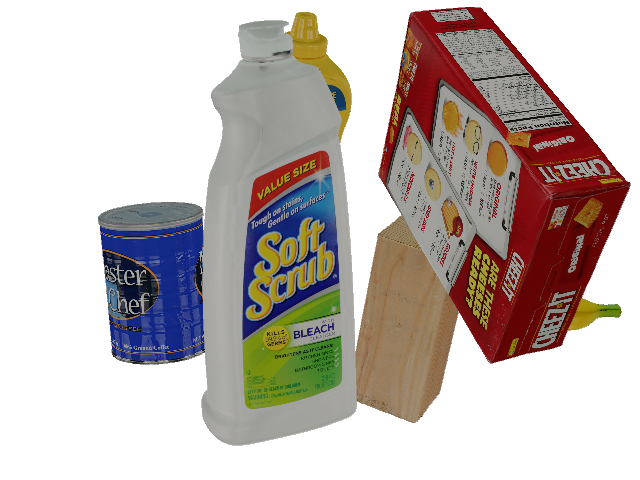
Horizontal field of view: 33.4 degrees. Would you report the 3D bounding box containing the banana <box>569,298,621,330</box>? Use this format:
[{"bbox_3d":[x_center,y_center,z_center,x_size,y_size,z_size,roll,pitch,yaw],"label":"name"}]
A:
[{"bbox_3d":[0.178,0.046,1.003,0.198,0.037,0.069,24,17,38],"label":"banana"}]

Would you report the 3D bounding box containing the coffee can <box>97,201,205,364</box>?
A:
[{"bbox_3d":[-0.163,0.040,1.061,0.103,0.140,0.103,-3,13,0],"label":"coffee can"}]

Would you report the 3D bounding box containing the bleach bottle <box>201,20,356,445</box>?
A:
[{"bbox_3d":[-0.033,-0.005,0.653,0.102,0.251,0.068,-10,20,-18],"label":"bleach bottle"}]

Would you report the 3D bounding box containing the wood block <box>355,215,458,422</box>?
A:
[{"bbox_3d":[0.102,0.087,1.211,0.090,0.206,0.090,18,24,20],"label":"wood block"}]

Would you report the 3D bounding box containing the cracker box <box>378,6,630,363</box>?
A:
[{"bbox_3d":[0.123,-0.045,0.786,0.072,0.164,0.214,-11,47,-20],"label":"cracker box"}]

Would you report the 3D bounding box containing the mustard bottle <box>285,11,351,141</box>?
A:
[{"bbox_3d":[-0.020,-0.110,0.962,0.096,0.192,0.058,-6,30,-20],"label":"mustard bottle"}]
